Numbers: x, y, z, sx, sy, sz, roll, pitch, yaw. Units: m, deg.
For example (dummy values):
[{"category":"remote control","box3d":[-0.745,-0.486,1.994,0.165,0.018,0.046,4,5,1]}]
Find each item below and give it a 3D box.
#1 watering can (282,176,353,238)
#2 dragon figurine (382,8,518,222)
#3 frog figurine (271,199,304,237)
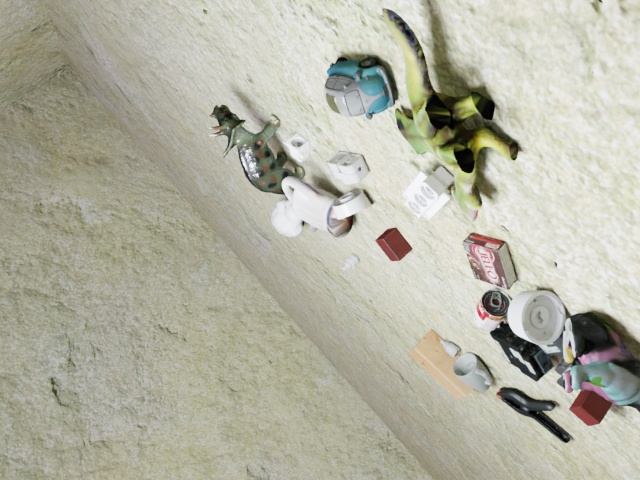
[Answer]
[{"category":"watering can","box3d":[0.005,-0.078,1.545,0.226,0.105,0.341,28,166,28]},{"category":"dragon figurine","box3d":[0.193,-0.204,0.917,0.407,0.123,0.243,54,168,-12]},{"category":"frog figurine","box3d":[-0.103,-0.076,1.768,0.159,0.123,0.137,180,70,-79]}]
